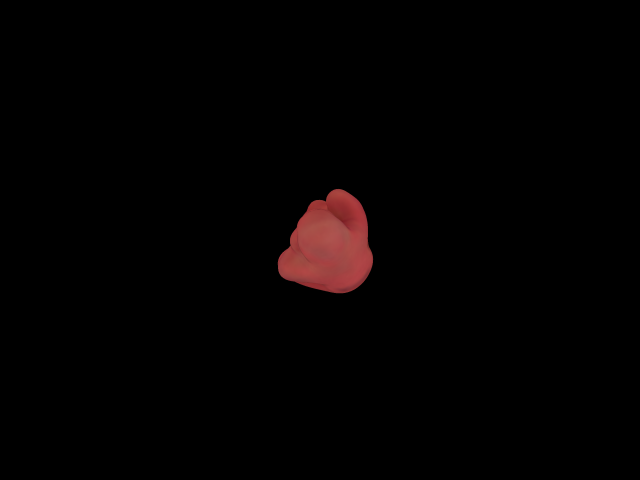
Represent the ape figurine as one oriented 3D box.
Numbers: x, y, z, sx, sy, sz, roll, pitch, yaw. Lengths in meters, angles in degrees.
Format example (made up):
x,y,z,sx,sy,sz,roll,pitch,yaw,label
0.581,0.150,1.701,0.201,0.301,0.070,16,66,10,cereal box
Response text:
x,y,z,sx,sy,sz,roll,pitch,yaw,label
0.004,0.001,0.400,0.078,0.092,0.076,-31,82,-4,ape figurine
